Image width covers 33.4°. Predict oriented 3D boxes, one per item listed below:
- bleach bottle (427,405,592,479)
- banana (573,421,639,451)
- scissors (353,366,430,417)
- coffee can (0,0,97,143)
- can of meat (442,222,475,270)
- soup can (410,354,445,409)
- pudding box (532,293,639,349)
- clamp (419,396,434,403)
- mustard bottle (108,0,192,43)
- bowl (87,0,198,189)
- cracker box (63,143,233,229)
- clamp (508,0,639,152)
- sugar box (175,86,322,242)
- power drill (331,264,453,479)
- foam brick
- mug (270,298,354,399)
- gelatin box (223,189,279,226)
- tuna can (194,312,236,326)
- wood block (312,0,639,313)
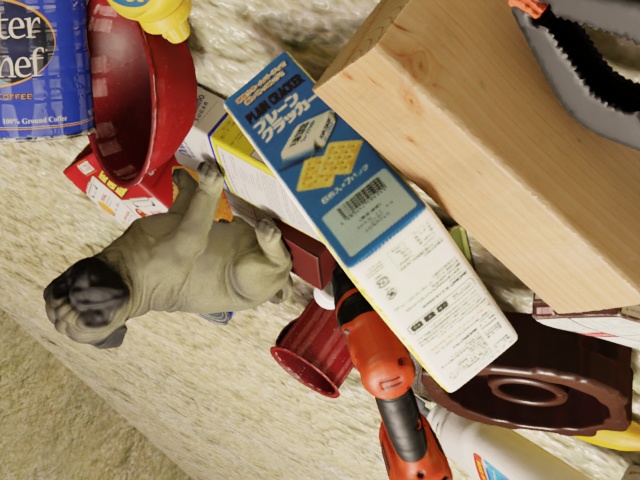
[{"bbox_3d":[0.201,0.236,1.016,0.251,0.068,0.102,33,150,40],"label":"bleach bottle"},{"bbox_3d":[0.208,0.144,0.978,0.198,0.037,0.069,31,162,16],"label":"banana"},{"bbox_3d":[0.117,0.192,1.180,0.201,0.016,0.096,39,173,-26],"label":"scissors"},{"bbox_3d":[-0.235,-0.155,0.852,0.103,0.102,0.140,15,112,46],"label":"coffee can"},{"bbox_3d":[0.075,0.015,0.882,0.084,0.057,0.102,27,158,30],"label":"can of meat"},{"bbox_3d":[0.104,0.123,1.059,0.102,0.068,0.068,20,155,38],"label":"soup can"},{"bbox_3d":[0.210,0.046,0.698,0.113,0.039,0.090,15,168,-24],"label":"pudding box"},{"bbox_3d":[0.126,0.161,1.152,0.172,0.039,0.120,27,154,39],"label":"clamp"},{"bbox_3d":[-0.138,-0.209,0.730,0.096,0.058,0.191,21,156,36],"label":"mustard bottle"},{"bbox_3d":[-0.144,-0.124,0.866,0.162,0.055,0.162,23,118,54],"label":"bowl"},{"bbox_3d":[-0.153,-0.035,1.128,0.213,0.072,0.164,44,158,-16],"label":"cracker box"},{"bbox_3d":[0.182,-0.060,0.538,0.210,0.036,0.165,35,146,9],"label":"clamp"},{"bbox_3d":[-0.057,-0.069,0.931,0.176,0.048,0.093,32,160,23],"label":"sugar box"},{"bbox_3d":[0.060,0.126,0.965,0.184,0.057,0.187,-105,-4,-60],"label":"power drill"},{"bbox_3d":[-0.007,0.001,0.993,0.053,0.051,0.078,32,161,16],"label":"foam brick"},{"bbox_3d":[-0.003,0.115,1.198,0.117,0.081,0.093,10,147,51],"label":"mug"},{"bbox_3d":[-0.055,-0.037,1.021,0.073,0.030,0.089,30,159,21],"label":"gelatin box"},{"bbox_3d":[-0.120,0.049,1.102,0.086,0.033,0.086,29,157,14],"label":"tuna can"},{"bbox_3d":[0.110,-0.058,0.609,0.206,0.090,0.090,41,160,-12],"label":"wood block"}]
